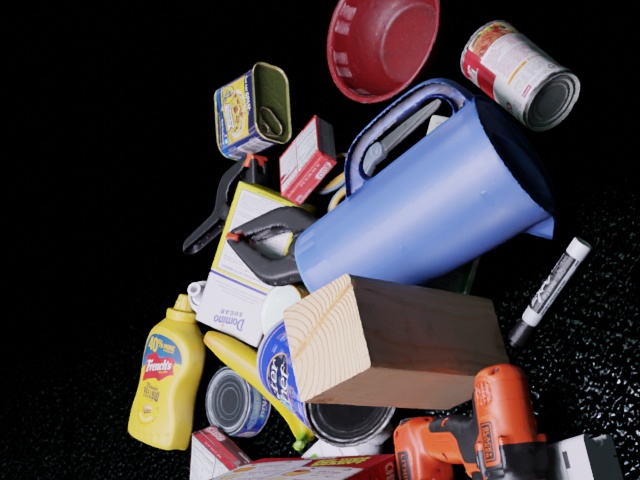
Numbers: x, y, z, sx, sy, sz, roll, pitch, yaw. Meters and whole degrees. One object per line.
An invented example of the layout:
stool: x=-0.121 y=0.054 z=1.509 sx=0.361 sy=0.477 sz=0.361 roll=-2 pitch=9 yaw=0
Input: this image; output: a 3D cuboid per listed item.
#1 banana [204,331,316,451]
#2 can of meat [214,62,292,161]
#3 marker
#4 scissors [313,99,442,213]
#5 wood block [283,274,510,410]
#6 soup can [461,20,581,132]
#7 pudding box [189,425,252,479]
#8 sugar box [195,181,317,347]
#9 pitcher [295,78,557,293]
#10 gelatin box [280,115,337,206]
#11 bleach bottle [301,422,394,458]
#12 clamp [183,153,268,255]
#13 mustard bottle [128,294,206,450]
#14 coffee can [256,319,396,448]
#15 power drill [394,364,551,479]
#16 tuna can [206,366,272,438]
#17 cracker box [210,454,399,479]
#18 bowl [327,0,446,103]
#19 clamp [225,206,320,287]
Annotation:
banana: x=-0.056 y=0.166 z=1.210 sx=0.198 sy=0.069 sz=0.037 roll=42 pitch=98 yaw=36
can of meat: x=-0.085 y=-0.156 z=1.318 sx=0.084 sy=0.057 sz=0.102 roll=-21 pitch=67 yaw=44
marker: x=0.213 y=0.051 z=0.999 sx=0.020 sy=0.020 sz=0.121 roll=47 pitch=115 yaw=40
scissors: x=0.063 y=-0.077 z=1.178 sx=0.202 sy=0.016 sz=0.096 roll=-21 pitch=70 yaw=43
wood block: x=0.076 y=0.099 z=0.995 sx=0.091 sy=0.205 sz=0.090 roll=-32 pitch=60 yaw=38
soup can: x=0.193 y=-0.158 z=1.027 sx=0.102 sy=0.068 sz=0.069 roll=50 pitch=116 yaw=39
pudding box: x=-0.116 y=0.288 z=1.248 sx=0.090 sy=0.039 sz=0.113 roll=34 pitch=125 yaw=45
sugar box: x=-0.076 y=0.028 z=1.263 sx=0.093 sy=0.048 sz=0.176 roll=23 pitch=101 yaw=24
pitcher: x=0.090 y=-0.029 z=1.024 sx=0.243 sy=0.144 sz=0.149 roll=-34 pitch=51 yaw=24
gelatin box: x=-0.014 y=-0.091 z=1.227 sx=0.073 sy=0.030 sz=0.089 roll=-49 pitch=24 yaw=25
bleach bottle: x=-0.002 y=0.286 z=1.141 sx=0.251 sy=0.067 sz=0.103 roll=-52 pitch=53 yaw=21
clamp: x=-0.115 y=-0.031 z=1.336 sx=0.120 sy=0.039 sz=0.171 roll=23 pitch=98 yaw=37
mustard bottle: x=-0.188 y=0.164 z=1.357 sx=0.096 sy=0.058 sz=0.191 roll=12 pitch=90 yaw=47
coffee can: x=0.005 y=0.142 z=1.104 sx=0.140 sy=0.102 sz=0.103 roll=26 pitch=101 yaw=65
power drill: x=0.141 y=0.218 z=0.972 sx=0.188 sy=0.057 sz=0.184 roll=-34 pitch=57 yaw=58
tuna can: x=-0.098 y=0.193 z=1.276 sx=0.086 sy=0.033 sz=0.086 roll=-11 pitch=74 yaw=44
cracker box: x=-0.040 y=0.258 z=1.004 sx=0.164 sy=0.213 sz=0.072 roll=-8 pitch=88 yaw=30
bowl: x=0.083 y=-0.222 z=1.161 sx=0.162 sy=0.055 sz=0.162 roll=-12 pitch=73 yaw=44
clamp: x=-0.008 y=0.001 z=1.177 sx=0.210 sy=0.036 sz=0.164 roll=15 pitch=77 yaw=32
